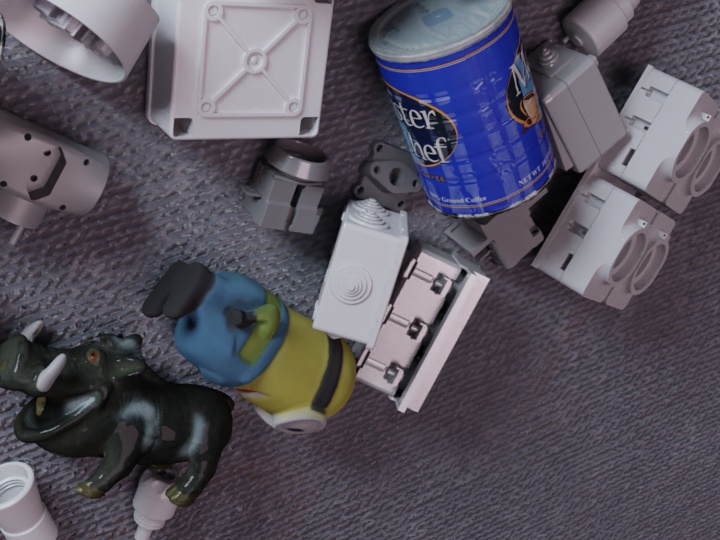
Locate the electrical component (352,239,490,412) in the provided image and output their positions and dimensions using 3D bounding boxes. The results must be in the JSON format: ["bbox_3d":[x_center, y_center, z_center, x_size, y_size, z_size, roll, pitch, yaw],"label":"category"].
[{"bbox_3d":[0.044,0.042,0.860,0.063,0.078,0.121,26,100,-10],"label":"electrical component"}]

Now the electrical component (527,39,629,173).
[{"bbox_3d":[0.155,-0.131,0.842,0.061,0.062,0.096,-41,127,-6],"label":"electrical component"}]

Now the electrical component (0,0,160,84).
[{"bbox_3d":[-0.169,-0.153,0.626,0.099,0.099,0.064,38,86,-37],"label":"electrical component"}]

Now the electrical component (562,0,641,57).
[{"bbox_3d":[0.195,-0.202,0.842,0.078,0.040,0.040,-44,127,-4],"label":"electrical component"}]

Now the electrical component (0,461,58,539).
[{"bbox_3d":[-0.246,0.177,0.781,0.044,0.044,0.065,-27,129,-16],"label":"electrical component"}]

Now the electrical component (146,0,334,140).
[{"bbox_3d":[-0.079,-0.144,0.704,0.109,0.056,0.108,-5,116,-28],"label":"electrical component"}]

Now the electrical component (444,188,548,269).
[{"bbox_3d":[0.115,-0.039,0.879,0.081,0.042,0.063,-41,131,-5],"label":"electrical component"}]

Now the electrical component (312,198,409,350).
[{"bbox_3d":[0.000,0.000,0.798,0.048,0.099,0.099,17,105,-3],"label":"electrical component"}]

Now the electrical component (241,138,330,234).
[{"bbox_3d":[-0.050,-0.061,0.771,0.066,0.048,0.055,7,118,-32],"label":"electrical component"}]

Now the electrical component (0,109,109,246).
[{"bbox_3d":[-0.212,-0.053,0.682,0.077,0.043,0.079,24,101,-36],"label":"electrical component"}]

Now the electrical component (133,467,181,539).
[{"bbox_3d":[-0.161,0.184,0.837,0.035,0.035,0.061,11,111,-33],"label":"electrical component"}]

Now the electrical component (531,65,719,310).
[{"bbox_3d":[0.235,-0.062,0.902,0.105,0.060,0.186,15,107,-57],"label":"electrical component"}]
